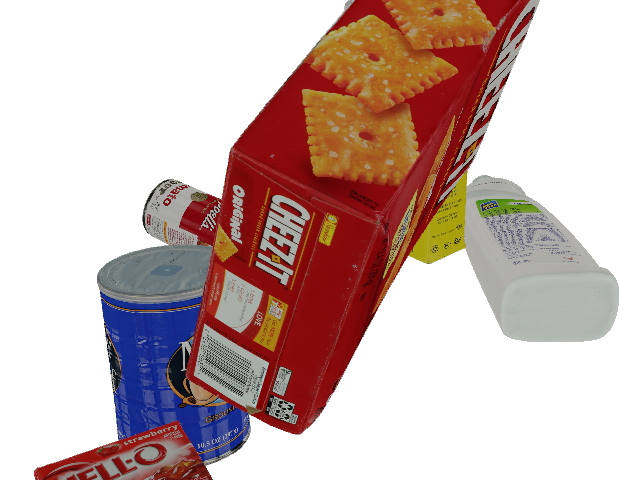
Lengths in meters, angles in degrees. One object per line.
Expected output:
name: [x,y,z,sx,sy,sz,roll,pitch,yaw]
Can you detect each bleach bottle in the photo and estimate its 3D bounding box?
bleach bottle: [0.185,0.001,0.979,0.102,0.068,0.251,-1,26,-4]

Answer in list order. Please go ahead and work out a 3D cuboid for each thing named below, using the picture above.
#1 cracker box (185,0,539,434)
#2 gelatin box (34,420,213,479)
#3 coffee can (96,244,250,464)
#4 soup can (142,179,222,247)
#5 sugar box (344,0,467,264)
cracker box: [0.026,-0.036,0.503,0.072,0.213,0.164,28,-40,9]
gelatin box: [-0.107,0.142,0.594,0.089,0.030,0.073,-16,28,-20]
coffee can: [-0.109,0.085,0.805,0.103,0.140,0.103,-3,20,1]
soup can: [-0.129,-0.018,1.136,0.102,0.068,0.068,23,11,26]
sugar box: [0.060,-0.081,0.759,0.048,0.176,0.093,-22,31,-34]
